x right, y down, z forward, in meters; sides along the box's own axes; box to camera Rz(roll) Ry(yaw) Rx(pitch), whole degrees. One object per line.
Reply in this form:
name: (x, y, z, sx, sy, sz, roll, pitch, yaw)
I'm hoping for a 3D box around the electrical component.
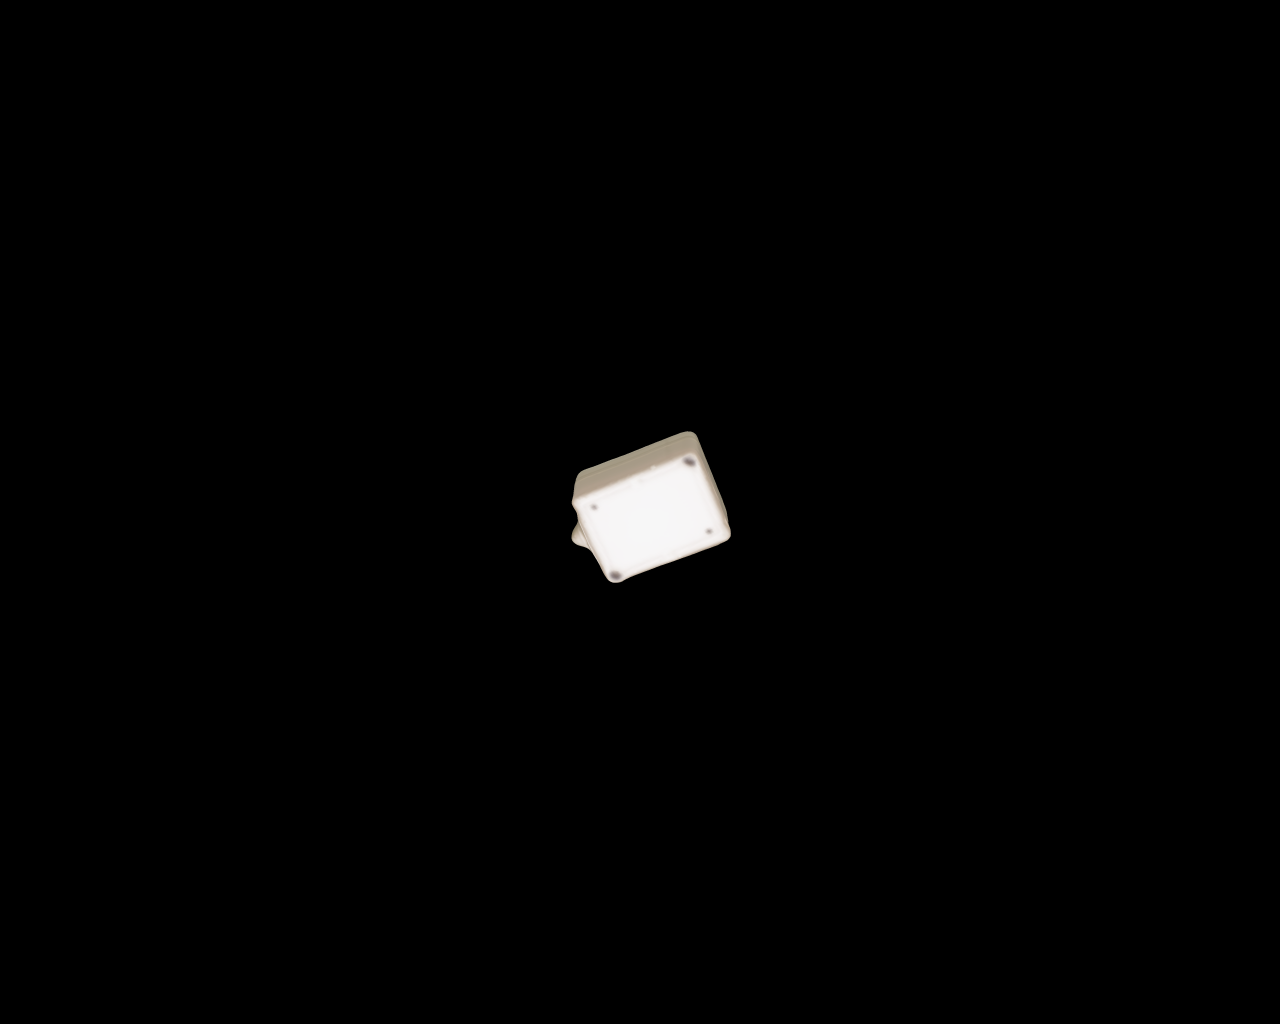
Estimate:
electrical component: (0.001, -0.003, 0.650, 0.096, 0.061, 0.061, -21, 18, 7)
